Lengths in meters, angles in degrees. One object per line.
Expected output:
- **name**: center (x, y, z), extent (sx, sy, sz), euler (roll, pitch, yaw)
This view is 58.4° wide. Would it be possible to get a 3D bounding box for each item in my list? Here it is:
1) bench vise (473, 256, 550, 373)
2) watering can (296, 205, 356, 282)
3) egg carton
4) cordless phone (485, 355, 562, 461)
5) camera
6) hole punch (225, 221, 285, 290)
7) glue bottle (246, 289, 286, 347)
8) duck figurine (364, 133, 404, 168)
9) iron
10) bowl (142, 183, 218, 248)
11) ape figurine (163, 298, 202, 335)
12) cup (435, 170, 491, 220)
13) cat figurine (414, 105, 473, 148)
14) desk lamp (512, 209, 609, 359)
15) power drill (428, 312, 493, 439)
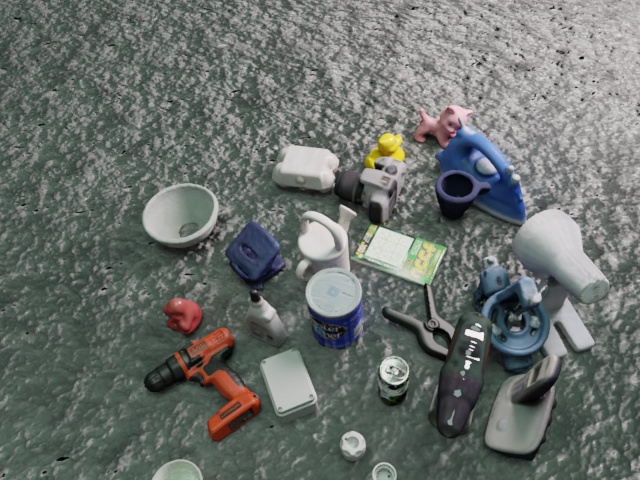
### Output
- **bench vise**: center (0.330, 0.110, 1.026), extent (0.121, 0.220, 0.207), euler (-25, 57, -12)
- **watering can**: center (0.009, 0.003, 1.144), extent (0.100, 0.194, 0.173), euler (10, 56, 12)
- **egg carton**: center (-0.034, -0.165, 1.342), extent (0.150, 0.069, 0.107), euler (8, 56, 10)
- **cordless phone**: center (0.339, 0.271, 0.934), extent (0.094, 0.185, 0.148), euler (18, 58, 17)
- **camera**: center (0.110, -0.130, 1.286), extent (0.136, 0.101, 0.143), euler (18, 58, 17)
- **hole punch**: center (-0.138, 0.032, 1.199), extent (0.101, 0.091, 0.108), euler (-39, 61, -21)
- **glue bottle**: center (-0.109, 0.140, 1.071), extent (0.078, 0.173, 0.037), euler (22, 60, 19)
- **duck figurine**: center (0.152, -0.210, 1.348), extent (0.105, 0.086, 0.077), euler (-29, 57, -15)
- **iron**: center (0.372, -0.156, 1.257), extent (0.119, 0.141, 0.257), euler (-30, 58, -16)
- **bowl**: center (-0.302, -0.042, 1.275), extent (0.167, 0.075, 0.167), euler (-2, 55, 3)
- **ape figurine**: center (-0.277, 0.144, 1.132), extent (0.076, 0.092, 0.077), euler (-22, 56, -10)
- **cup**: center (0.306, -0.091, 1.246), extent (0.117, 0.095, 0.091), euler (-4, 55, 2)
- **cat figurine**: center (0.295, -0.285, 1.369), extent (0.127, 0.118, 0.067), euler (15, 58, 15)
- **desk lamp**: center (0.437, 0.078, 1.043), extent (0.118, 0.214, 0.203), euler (-17, 55, -7)
- **power drill**: center (0.230, 0.244, 0.947), extent (0.075, 0.209, 0.230), euler (14, 57, 15)
